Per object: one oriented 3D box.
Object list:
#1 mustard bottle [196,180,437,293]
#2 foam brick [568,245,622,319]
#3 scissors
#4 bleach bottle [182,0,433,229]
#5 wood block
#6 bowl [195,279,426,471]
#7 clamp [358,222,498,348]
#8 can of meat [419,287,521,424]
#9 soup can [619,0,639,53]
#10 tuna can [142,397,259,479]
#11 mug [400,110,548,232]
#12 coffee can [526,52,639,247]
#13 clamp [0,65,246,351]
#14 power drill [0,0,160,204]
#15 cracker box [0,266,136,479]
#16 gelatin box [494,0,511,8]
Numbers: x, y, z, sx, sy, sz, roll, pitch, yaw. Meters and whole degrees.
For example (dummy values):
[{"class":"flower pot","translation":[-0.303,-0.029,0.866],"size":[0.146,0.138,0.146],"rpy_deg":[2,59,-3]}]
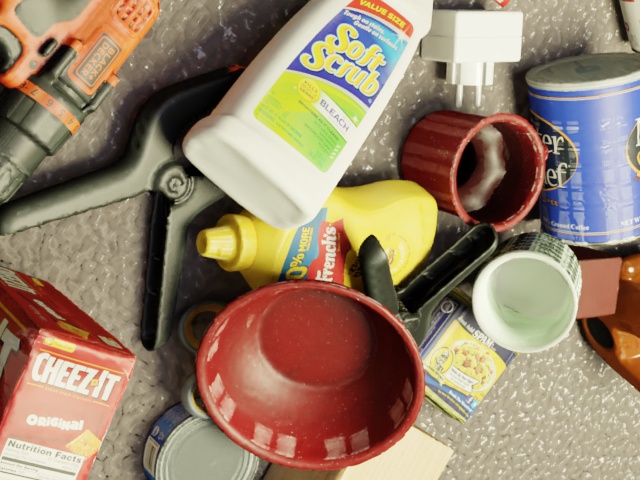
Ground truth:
[{"class":"mustard bottle","translation":[-0.005,0.001,0.795],"size":[0.191,0.058,0.096],"rpy_deg":[0,122,-36]},{"class":"foam brick","translation":[0.218,0.033,0.937],"size":[0.051,0.078,0.053],"rpy_deg":[-2,104,-29]},{"class":"scissors","translation":[-0.033,0.070,0.831],"size":[0.201,0.016,0.096],"rpy_deg":[-28,95,-39]},{"class":"bleach bottle","translation":[0.010,-0.132,0.755],"size":[0.102,0.068,0.250],"rpy_deg":[40,62,-19]},{"class":"wood block","translation":[0.003,0.225,0.853],"size":[0.090,0.090,0.206],"rpy_deg":[33,86,-32]},{"class":"bowl","translation":[-0.005,0.086,0.763],"size":[0.162,0.055,0.162],"rpy_deg":[3,119,5]},{"class":"clamp","translation":[0.068,0.049,0.820],"size":[0.120,0.039,0.172],"rpy_deg":[-8,141,-22]},{"class":"can of meat","translation":[0.110,0.096,0.902],"size":[0.102,0.058,0.084],"rpy_deg":[42,82,-31]},{"class":"soup can","translation":[0.291,-0.220,0.920],"size":[0.068,0.069,0.102],"rpy_deg":[-32,117,-20]},{"class":"tuna can","translation":[-0.091,0.164,0.813],"size":[0.086,0.034,0.086],"rpy_deg":[-8,106,-29]},{"class":"mug","translation":[0.128,-0.063,0.855],"size":[0.117,0.082,0.093],"rpy_deg":[-19,111,-25]},{"class":"coffee can","translation":[0.232,-0.078,0.901],"size":[0.102,0.103,0.140],"rpy_deg":[-19,112,-25]},{"class":"clamp","translation":[-0.118,-0.043,0.739],"size":[0.164,0.036,0.210],"rpy_deg":[36,82,-41]},{"class":"power drill","translation":[-0.206,-0.134,0.644],"size":[0.184,0.057,0.187],"rpy_deg":[-56,132,-13]},{"class":"cracker box","translation":[-0.212,0.135,0.657],"size":[0.072,0.164,0.214],"rpy_deg":[23,91,-35]},{"class":"gelatin box","translation":[0.136,-0.234,0.826],"size":[0.089,0.030,0.073],"rpy_deg":[26,113,-41]}]
